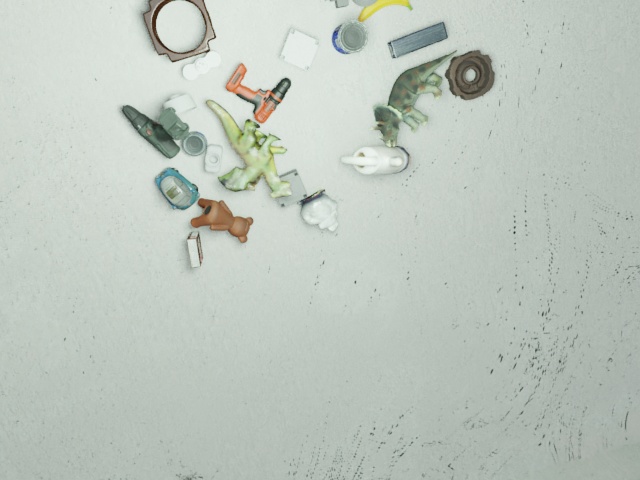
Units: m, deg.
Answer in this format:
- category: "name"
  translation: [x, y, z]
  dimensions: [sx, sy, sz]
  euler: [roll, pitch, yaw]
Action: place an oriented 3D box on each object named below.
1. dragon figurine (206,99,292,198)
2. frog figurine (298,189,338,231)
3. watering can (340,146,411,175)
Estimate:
- category: "dragon figurine"
  translation: [-0.262, -0.282, 1.781]
  dimensions: [0.409, 0.122, 0.243]
  euler: [30, 88, -8]
- category: "frog figurine"
  translation: [0.006, -0.096, 1.899]
  dimensions: [0.138, 0.122, 0.159]
  euler: [-32, 98, -17]
- category: "watering can"
  translation: [0.224, -0.273, 1.782]
  dimensions: [0.225, 0.349, 0.103]
  euler: [-8, 104, -34]
